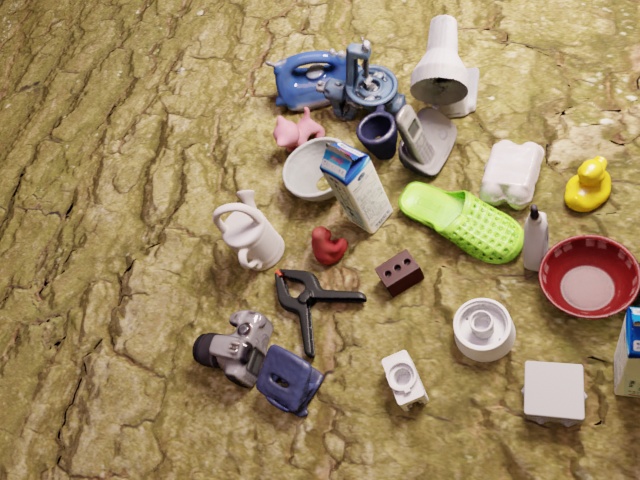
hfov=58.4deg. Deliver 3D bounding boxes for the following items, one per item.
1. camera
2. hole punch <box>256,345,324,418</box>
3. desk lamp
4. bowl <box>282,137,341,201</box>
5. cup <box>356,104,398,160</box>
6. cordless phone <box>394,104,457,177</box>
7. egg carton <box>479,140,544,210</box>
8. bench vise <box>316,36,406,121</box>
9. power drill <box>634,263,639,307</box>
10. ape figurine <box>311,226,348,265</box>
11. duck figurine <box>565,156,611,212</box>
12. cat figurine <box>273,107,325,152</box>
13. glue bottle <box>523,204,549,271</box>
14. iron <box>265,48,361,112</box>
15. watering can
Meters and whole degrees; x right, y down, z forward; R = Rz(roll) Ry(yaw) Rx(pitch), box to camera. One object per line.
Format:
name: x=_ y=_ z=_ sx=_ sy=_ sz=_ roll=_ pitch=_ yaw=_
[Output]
camera: x=-0.183 y=0.208 z=1.148 sx=0.136 sy=0.101 sz=0.143 roll=5 pitch=63 yaw=25
hole punch: x=-0.062 y=0.264 z=1.070 sx=0.108 sy=0.091 sz=0.101 roll=22 pitch=71 yaw=31
desk lamp: x=0.272 y=-0.359 z=1.239 sx=0.117 sy=0.214 sz=0.203 roll=1 pitch=61 yaw=23
bowl: x=0.004 y=-0.149 z=1.305 sx=0.167 sy=0.075 sz=0.167 roll=-10 pitch=57 yaw=16
cup: x=0.138 y=-0.237 z=1.292 sx=0.091 sy=0.095 sz=0.118 roll=-1 pitch=60 yaw=22
cordless phone: x=0.216 y=-0.236 z=1.204 sx=0.093 sy=0.185 sz=0.148 roll=17 pitch=68 yaw=30
egg carton: x=0.382 y=-0.133 z=1.146 sx=0.107 sy=0.070 sz=0.150 roll=10 pitch=65 yaw=27
bench vise: x=0.078 y=-0.359 z=1.313 sx=0.207 sy=0.220 sz=0.121 roll=-9 pitch=57 yaw=17
power drill: x=0.540 y=0.038 z=0.892 sx=0.075 sy=0.209 sz=0.230 roll=0 pitch=61 yaw=22
ape figurine: x=0.011 y=0.004 z=1.198 sx=0.077 sy=0.092 sz=0.076 roll=32 pitch=76 yaw=34
duck figurine: x=0.503 y=-0.111 z=1.073 sx=0.077 sy=0.086 sz=0.105 roll=34 pitch=77 yaw=34
cat figurine: x=-0.061 y=-0.263 z=1.374 sx=0.067 sy=0.118 sz=0.128 roll=34 pitch=77 yaw=34
glue bottle: x=0.380 y=-0.014 z=1.010 sx=0.037 sy=0.174 sz=0.078 roll=9 pitch=64 yaw=27
iron: x=-0.004 y=-0.422 z=1.434 sx=0.257 sy=0.142 sz=0.118 roll=-10 pitch=57 yaw=16
watering can: x=-0.160 y=-0.027 z=1.223 sx=0.101 sy=0.195 sz=0.172 roll=-29 pitch=54 yaw=4
